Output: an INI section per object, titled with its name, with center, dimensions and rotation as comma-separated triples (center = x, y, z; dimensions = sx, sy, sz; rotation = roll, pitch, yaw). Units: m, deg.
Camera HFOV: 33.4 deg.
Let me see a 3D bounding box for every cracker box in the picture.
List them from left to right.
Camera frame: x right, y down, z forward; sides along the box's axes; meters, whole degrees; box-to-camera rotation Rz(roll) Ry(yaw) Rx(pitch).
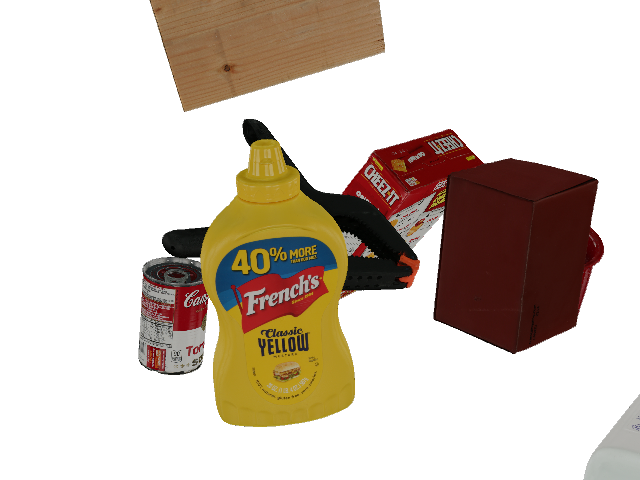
[cracker box]
center = 0.070, -0.025, 1.244
dimensions = 0.163, 0.072, 0.214
rotation = -22, -25, -49

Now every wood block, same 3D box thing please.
[wood block]
center = -0.051, -0.211, 1.035
dimensions = 0.206, 0.090, 0.091
rotation = -17, -43, -5

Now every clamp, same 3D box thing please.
[clamp]
center = -0.019, -0.007, 0.913
dimensions = 0.210, 0.164, 0.036
rotation = 30, -35, 11

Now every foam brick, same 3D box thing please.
[foam brick]
center = 0.092, 0.005, 0.510
dimensions = 0.052, 0.078, 0.051
rotation = -16, 28, -41

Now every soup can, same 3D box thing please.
[soup can]
center = -0.149, 0.076, 1.079
dimensions = 0.068, 0.102, 0.068
rotation = 6, 20, -2

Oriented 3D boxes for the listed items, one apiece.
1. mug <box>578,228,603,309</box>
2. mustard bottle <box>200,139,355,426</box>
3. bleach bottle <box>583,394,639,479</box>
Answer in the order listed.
[mug]
center = 0.189, 0.024, 0.954
dimensions = 0.093, 0.081, 0.117
rotation = -16, 41, -28
[mustard bottle]
center = -0.029, 0.027, 0.704
dimensions = 0.096, 0.192, 0.058
rotation = -6, 22, -6
[bleach bottle]
center = 0.248, 0.102, 0.628
dimensions = 0.103, 0.068, 0.250
rotation = 18, 30, 32
